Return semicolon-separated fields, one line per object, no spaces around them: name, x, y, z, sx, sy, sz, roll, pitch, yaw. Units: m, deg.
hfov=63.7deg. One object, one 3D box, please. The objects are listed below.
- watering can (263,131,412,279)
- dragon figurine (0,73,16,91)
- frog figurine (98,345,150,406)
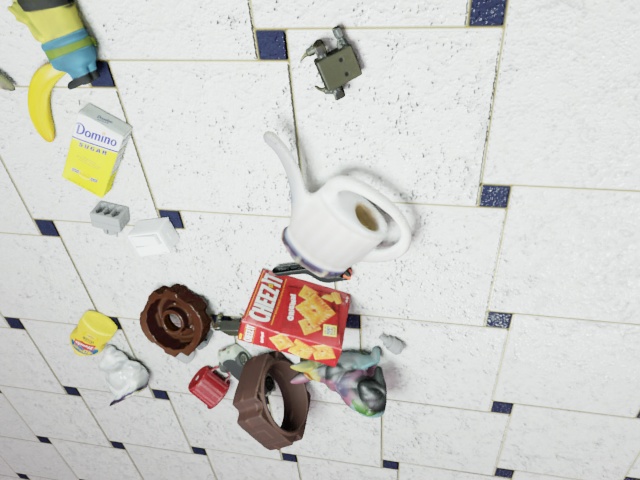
watering can;0.003;-0.048;0.961;0.345;0.106;0.220;32;130;-15
dragon figurine;-0.760;-0.320;0.842;0.409;0.248;0.119;27;126;-6
frog figurine;-0.568;0.373;1.477;0.135;0.124;0.160;-31;80;42
